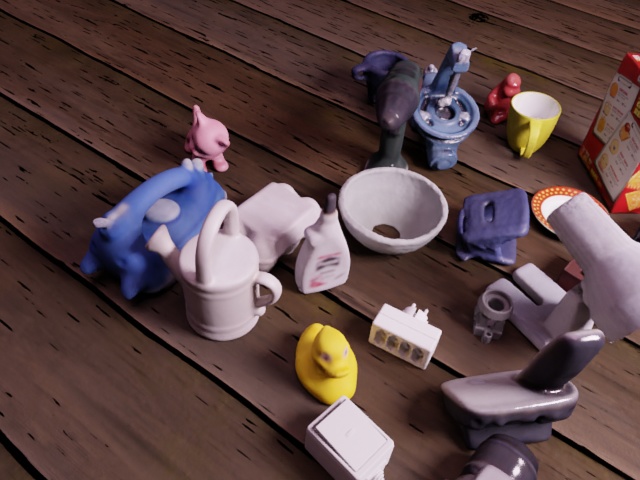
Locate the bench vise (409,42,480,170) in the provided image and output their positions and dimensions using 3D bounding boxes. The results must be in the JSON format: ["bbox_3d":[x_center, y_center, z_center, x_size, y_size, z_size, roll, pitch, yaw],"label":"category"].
[{"bbox_3d":[0.205,-0.262,1.005,0.122,0.220,0.207,-13,50,-17],"label":"bench vise"}]

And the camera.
[{"bbox_3d":[0.187,0.274,0.586,0.142,0.101,0.137,32,52,23],"label":"camera"}]

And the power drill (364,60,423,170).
[{"bbox_3d":[0.119,-0.179,0.928,0.075,0.208,0.230,12,47,7],"label":"power drill"}]

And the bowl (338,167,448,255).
[{"bbox_3d":[0.108,-0.034,0.883,0.167,0.075,0.167,3,47,-3],"label":"bowl"}]

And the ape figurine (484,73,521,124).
[{"bbox_3d":[0.367,-0.285,1.130,0.077,0.092,0.076,8,47,2],"label":"ape figurine"}]

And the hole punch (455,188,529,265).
[{"bbox_3d":[0.262,-0.026,0.880,0.101,0.091,0.108,10,47,5],"label":"hole punch"}]

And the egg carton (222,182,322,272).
[{"bbox_3d":[-0.071,-0.022,0.859,0.107,0.069,0.150,31,52,22],"label":"egg carton"}]

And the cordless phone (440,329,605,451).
[{"bbox_3d":[0.225,0.153,0.645,0.148,0.185,0.094,-7,48,-12],"label":"cordless phone"}]

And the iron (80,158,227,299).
[{"bbox_3d":[-0.220,-0.043,0.815,0.118,0.141,0.259,26,50,18],"label":"iron"}]

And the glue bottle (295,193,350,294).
[{"bbox_3d":[0.007,0.003,0.772,0.078,0.173,0.037,-17,51,-20],"label":"glue bottle"}]

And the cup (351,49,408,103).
[{"bbox_3d":[0.114,-0.309,1.126,0.118,0.095,0.091,-14,50,-17],"label":"cup"}]

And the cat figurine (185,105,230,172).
[{"bbox_3d":[-0.190,-0.174,0.956,0.067,0.118,0.127,-14,50,-17],"label":"cat figurine"}]

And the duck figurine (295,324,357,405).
[{"bbox_3d":[0.009,0.139,0.705,0.078,0.086,0.104,-13,50,-17],"label":"duck figurine"}]

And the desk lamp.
[{"bbox_3d":[0.334,0.057,0.725,0.118,0.213,0.202,-25,54,-25],"label":"desk lamp"}]

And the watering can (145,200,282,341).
[{"bbox_3d":[-0.134,0.032,0.717,0.173,0.194,0.101,1,47,-4],"label":"watering can"}]
